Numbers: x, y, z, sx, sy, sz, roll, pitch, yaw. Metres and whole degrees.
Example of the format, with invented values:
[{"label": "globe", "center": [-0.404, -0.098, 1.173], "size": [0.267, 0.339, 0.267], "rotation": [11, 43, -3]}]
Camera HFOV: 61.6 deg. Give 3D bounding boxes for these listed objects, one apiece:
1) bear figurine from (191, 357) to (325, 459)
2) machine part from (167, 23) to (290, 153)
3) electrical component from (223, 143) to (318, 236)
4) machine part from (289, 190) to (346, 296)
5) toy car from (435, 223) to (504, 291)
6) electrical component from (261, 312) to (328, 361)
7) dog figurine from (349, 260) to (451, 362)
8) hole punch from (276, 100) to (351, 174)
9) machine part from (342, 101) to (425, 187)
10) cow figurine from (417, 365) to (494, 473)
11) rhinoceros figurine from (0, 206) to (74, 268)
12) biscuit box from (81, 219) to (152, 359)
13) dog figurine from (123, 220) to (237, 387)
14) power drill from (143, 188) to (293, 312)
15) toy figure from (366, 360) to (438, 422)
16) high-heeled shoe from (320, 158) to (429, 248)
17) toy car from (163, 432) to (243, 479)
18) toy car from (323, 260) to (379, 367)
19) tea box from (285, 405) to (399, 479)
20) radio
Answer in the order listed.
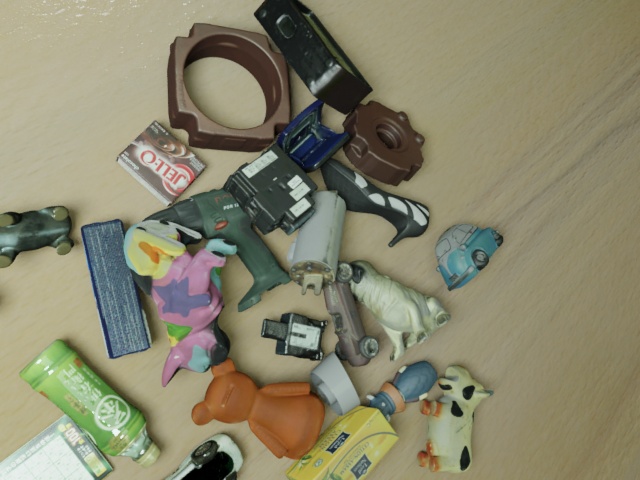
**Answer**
[{"label": "bear figurine", "center": [-0.095, 0.269, 0.853], "size": [0.196, 0.132, 0.120], "rotation": [18, 70, -3]}, {"label": "machine part", "center": [-0.159, -0.258, 0.934], "size": [0.201, 0.087, 0.201], "rotation": [0, 81, -25]}, {"label": "electrical component", "center": [-0.073, -0.075, 0.879], "size": [0.134, 0.058, 0.115], "rotation": [49, 57, 2]}, {"label": "machine part", "center": [-0.002, -0.003, 0.922], "size": [0.079, 0.079, 0.243], "rotation": [27, 46, -19]}, {"label": "toy car", "center": [0.290, 0.018, 1.086], "size": [0.103, 0.109, 0.162], "rotation": [42, 55, 6]}, {"label": "electrical component", "center": [-0.050, 0.163, 0.918], "size": [0.119, 0.048, 0.075], "rotation": [12, 74, -23]}, {"label": "dog figurine", "center": [0.140, 0.104, 1.004], "size": [0.190, 0.121, 0.172], "rotation": [55, 27, 13]}, {"label": "hole punch", "center": [-0.026, -0.178, 0.962], "size": [0.092, 0.116, 0.142], "rotation": [48, 65, -17]}, {"label": "machine part", "center": [0.124, -0.190, 1.045], "size": [0.179, 0.056, 0.179], "rotation": [16, 53, -23]}, {"label": "cow figurine", "center": [0.255, 0.333, 1.010], "size": [0.127, 0.085, 0.195], "rotation": [13, 72, -17]}, {"label": "rhinoceros figurine", "center": [-0.438, -0.011, 0.736], "size": [0.190, 0.112, 0.073], "rotation": [-12, 113, -40]}, {"label": "biscuit box", "center": [-0.308, 0.072, 0.806], "size": [0.063, 0.059, 0.202], "rotation": [-12, 85, -26]}, {"label": "dog figurine", "center": [-0.213, 0.097, 0.789], "size": [0.192, 0.108, 0.219], "rotation": [18, 100, -6]}, {"label": "power drill", "center": [-0.151, 0.014, 0.891], "size": [0.232, 0.086, 0.207], "rotation": [-29, 85, -30]}, {"label": "toy figure", "center": [0.148, 0.280, 0.984], "size": [0.154, 0.064, 0.057], "rotation": [-29, 129, -23]}, {"label": "high-heeled shoe", "center": [0.114, -0.095, 1.040], "size": [0.248, 0.086, 0.145], "rotation": [51, 54, -8]}, {"label": "toy car", "center": [-0.203, 0.375, 0.796], "size": [0.202, 0.056, 0.073], "rotation": [-37, 103, -26]}, {"label": "toy car", "center": [0.038, 0.126, 0.945], "size": [0.053, 0.089, 0.202], "rotation": [-18, 89, -32]}, {"label": "tea box", "center": [0.036, 0.357, 0.892], "size": [0.169, 0.098, 0.068], "rotation": [-38, 97, -29]}, {"label": "radio", "center": [-0.014, -0.338, 0.958], "size": [0.230, 0.073, 0.131], "rotation": [56, 22, 20]}]
